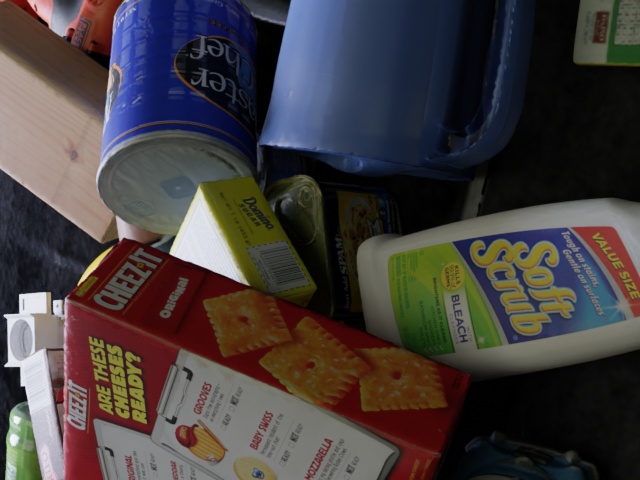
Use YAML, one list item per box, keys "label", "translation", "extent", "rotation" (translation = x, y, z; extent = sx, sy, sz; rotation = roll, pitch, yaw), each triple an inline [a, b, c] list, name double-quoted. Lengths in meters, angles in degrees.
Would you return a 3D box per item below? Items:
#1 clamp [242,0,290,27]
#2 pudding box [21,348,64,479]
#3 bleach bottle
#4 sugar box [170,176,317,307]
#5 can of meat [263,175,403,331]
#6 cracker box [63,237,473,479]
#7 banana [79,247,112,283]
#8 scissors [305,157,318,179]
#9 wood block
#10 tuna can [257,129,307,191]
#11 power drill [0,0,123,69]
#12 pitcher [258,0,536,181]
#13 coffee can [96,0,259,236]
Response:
- label: "clamp"
  translation: [-0.075, -0.167, 0.817]
  extent: [0.165, 0.036, 0.210]
  rotation: [-48, 62, 30]
- label: "pudding box"
  translation: [-0.188, 0.144, 0.872]
  extent: [0.039, 0.089, 0.113]
  rotation: [-27, 70, 37]
- label: "bleach bottle"
  translation: [0.139, 0.017, 0.595]
  extent: [0.251, 0.067, 0.102]
  rotation: [-19, 74, 38]
- label: "sugar box"
  translation: [-0.069, 0.052, 0.691]
  extent: [0.093, 0.048, 0.176]
  rotation: [60, 143, 27]
- label: "can of meat"
  translation: [0.011, 0.012, 0.697]
  extent: [0.058, 0.083, 0.102]
  rotation: [-13, 80, 42]
- label: "cracker box"
  translation: [-0.038, 0.110, 0.614]
  extent: [0.214, 0.072, 0.164]
  rotation: [22, 131, 11]
- label: "banana"
  translation: [-0.153, 0.033, 0.884]
  extent: [0.198, 0.037, 0.069]
  rotation: [-32, 84, 38]
- label: "scissors"
  translation: [-0.005, 0.001, 0.758]
  extent: [0.096, 0.016, 0.202]
  rotation: [36, 113, 40]
- label: "wood block"
  translation: [-0.213, -0.098, 0.853]
  extent: [0.206, 0.090, 0.091]
  rotation: [36, 114, 11]
- label: "tuna can"
  translation: [-0.046, -0.037, 0.772]
  extent: [0.086, 0.033, 0.086]
  rotation: [-22, 63, 53]
- label: "power drill"
  translation: [-0.239, -0.175, 0.958]
  extent: [0.188, 0.057, 0.184]
  rotation: [34, 107, 35]
- label: "pitcher"
  translation: [0.054, -0.157, 0.639]
  extent: [0.149, 0.145, 0.243]
  rotation: [10, 92, 5]
- label: "coffee can"
  translation: [-0.092, -0.089, 0.714]
  extent: [0.103, 0.102, 0.140]
  rotation: [-33, 45, 37]
